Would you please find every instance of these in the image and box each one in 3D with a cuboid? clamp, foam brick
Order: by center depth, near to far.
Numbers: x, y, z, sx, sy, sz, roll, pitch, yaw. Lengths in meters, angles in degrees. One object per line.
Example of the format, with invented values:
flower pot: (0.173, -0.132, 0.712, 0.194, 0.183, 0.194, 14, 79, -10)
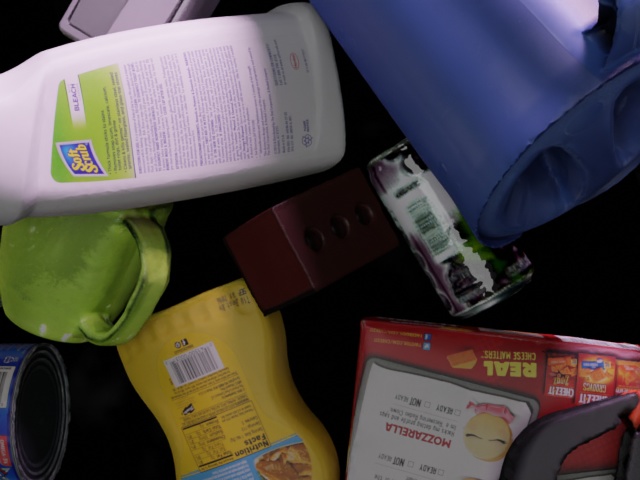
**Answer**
clamp: (0.122, 0.155, 0.540, 0.171, 0.039, 0.120, -45, 89, 1)
foam brick: (-0.004, 0.001, 0.602, 0.051, 0.078, 0.053, -29, 90, 46)

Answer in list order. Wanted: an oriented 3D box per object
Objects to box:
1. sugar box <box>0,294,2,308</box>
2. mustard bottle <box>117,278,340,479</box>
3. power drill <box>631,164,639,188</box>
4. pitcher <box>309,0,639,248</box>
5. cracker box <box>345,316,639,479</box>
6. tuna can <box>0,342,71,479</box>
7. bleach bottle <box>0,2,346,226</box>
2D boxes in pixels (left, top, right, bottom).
sugar box: (-0.272, -0.012, 0.653, 0.093, 0.048, 0.176, -37, 89, 6)
mustard bottle: (-0.042, 0.124, 0.624, 0.096, 0.058, 0.191, -23, 89, 15)
power drill: (0.260, -0.069, 0.588, 0.188, 0.057, 0.184, -28, 96, 5)
pitcher: (0.068, -0.131, 0.537, 0.149, 0.144, 0.243, -46, 65, 23)
cracker box: (0.092, 0.157, 0.599, 0.164, 0.072, 0.214, 6, 89, 4)
tuna can: (-0.177, 0.103, 0.626, 0.034, 0.086, 0.086, -1, 91, 7)
bleach bottle: (-0.106, -0.067, 0.551, 0.250, 0.068, 0.102, -11, 91, -35)
